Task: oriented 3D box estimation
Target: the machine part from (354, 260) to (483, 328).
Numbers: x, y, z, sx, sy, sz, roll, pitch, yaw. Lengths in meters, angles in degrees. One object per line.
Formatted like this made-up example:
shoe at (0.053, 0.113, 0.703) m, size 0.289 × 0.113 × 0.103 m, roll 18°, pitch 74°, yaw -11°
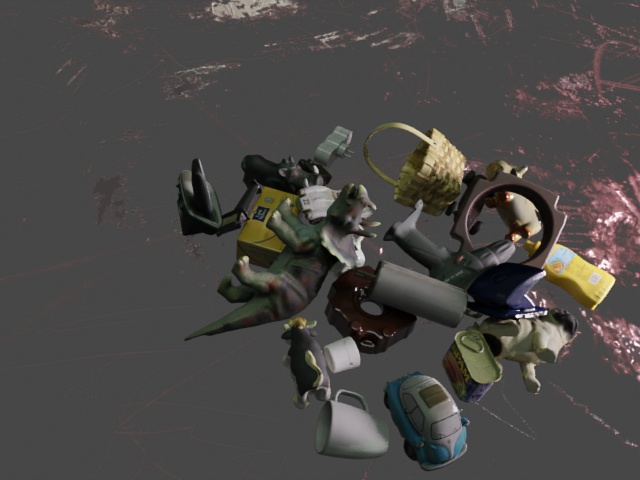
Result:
machine part at (0.178, 0.099, 0.985) m, size 0.243 × 0.079 × 0.079 m, roll 19°, pitch 48°, yaw 0°

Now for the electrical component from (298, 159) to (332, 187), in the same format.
electrical component at (-0.020, -0.152, 1.269) m, size 0.102 × 0.045 × 0.078 m, roll 45°, pitch 27°, yaw 24°

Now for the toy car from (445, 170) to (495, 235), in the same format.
toy car at (0.359, -0.087, 1.275) m, size 0.089 × 0.053 × 0.202 m, roll 39°, pitch 52°, yaw -3°

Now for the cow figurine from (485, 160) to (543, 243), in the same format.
cow figurine at (0.452, -0.099, 1.251) m, size 0.127 × 0.085 × 0.195 m, roll -21°, pitch 80°, yaw -34°

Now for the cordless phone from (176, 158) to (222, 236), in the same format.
cordless phone at (-0.251, -0.110, 1.090) m, size 0.089 × 0.184 × 0.147 m, roll -10°, pitch 51°, yaw -13°

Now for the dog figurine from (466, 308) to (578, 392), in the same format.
dog figurine at (0.391, 0.173, 1.031) m, size 0.172 × 0.121 × 0.190 m, roll 37°, pitch 38°, yaw 17°

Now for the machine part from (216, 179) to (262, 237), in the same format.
machine part at (-0.160, -0.066, 1.095) m, size 0.039 × 0.084 × 0.139 m, roll 41°, pitch 48°, yaw -22°

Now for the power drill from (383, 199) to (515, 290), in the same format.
power drill at (0.247, 0.017, 1.086) m, size 0.232 × 0.086 × 0.207 m, roll -41°, pitch 84°, yaw -8°

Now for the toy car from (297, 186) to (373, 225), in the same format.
toy car at (0.033, -0.075, 1.156) m, size 0.201 × 0.056 × 0.073 m, roll -1°, pitch 65°, yaw -44°

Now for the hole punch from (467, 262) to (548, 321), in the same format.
hole punch at (0.344, 0.094, 0.994) m, size 0.116 × 0.092 × 0.142 m, roll -6°, pitch 11°, yaw -25°

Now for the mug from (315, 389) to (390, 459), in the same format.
mug at (0.055, 0.299, 0.859) m, size 0.107 × 0.080 × 0.110 m, roll 19°, pitch 41°, yaw -9°

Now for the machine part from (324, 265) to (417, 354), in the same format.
machine part at (0.099, 0.128, 1.030) m, size 0.179 × 0.056 × 0.179 m, roll 6°, pitch 46°, yaw -6°

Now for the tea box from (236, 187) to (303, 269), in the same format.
tea box at (-0.101, -0.025, 1.121) m, size 0.098 × 0.068 × 0.170 m, roll 16°, pitch 48°, yaw 3°

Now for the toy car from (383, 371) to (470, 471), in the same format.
toy car at (0.178, 0.279, 0.879) m, size 0.109 × 0.102 × 0.162 m, roll -13°, pitch 54°, yaw -22°

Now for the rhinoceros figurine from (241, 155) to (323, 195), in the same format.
rhinoceros figurine at (-0.084, -0.142, 1.201) m, size 0.190 × 0.112 × 0.073 m, roll 19°, pitch 45°, yaw 17°

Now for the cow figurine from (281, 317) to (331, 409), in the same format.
cow figurine at (-0.029, 0.191, 0.920) m, size 0.068 × 0.098 × 0.167 m, roll -11°, pitch 51°, yaw -11°

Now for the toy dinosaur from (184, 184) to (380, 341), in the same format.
toy dinosaur at (-0.055, 0.063, 0.987) m, size 0.192 × 0.131 × 0.404 m, roll 36°, pitch 91°, yaw -3°

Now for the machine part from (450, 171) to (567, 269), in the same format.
machine part at (0.396, -0.028, 1.144) m, size 0.202 × 0.087 × 0.201 m, roll 25°, pitch 89°, yaw 11°
